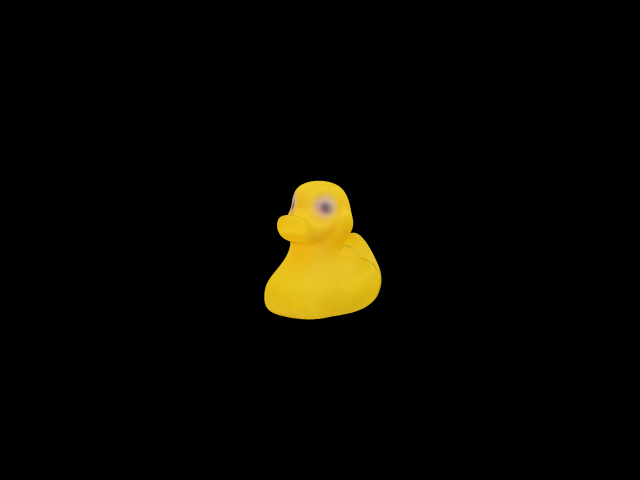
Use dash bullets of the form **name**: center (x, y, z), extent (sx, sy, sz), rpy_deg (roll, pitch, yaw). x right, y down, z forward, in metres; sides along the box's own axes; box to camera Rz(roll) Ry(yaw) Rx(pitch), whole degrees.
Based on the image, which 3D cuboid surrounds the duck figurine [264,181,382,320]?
- **duck figurine**: center (0.004, 0.001, 0.400), extent (0.077, 0.086, 0.105), rpy_deg (6, 11, 32)
